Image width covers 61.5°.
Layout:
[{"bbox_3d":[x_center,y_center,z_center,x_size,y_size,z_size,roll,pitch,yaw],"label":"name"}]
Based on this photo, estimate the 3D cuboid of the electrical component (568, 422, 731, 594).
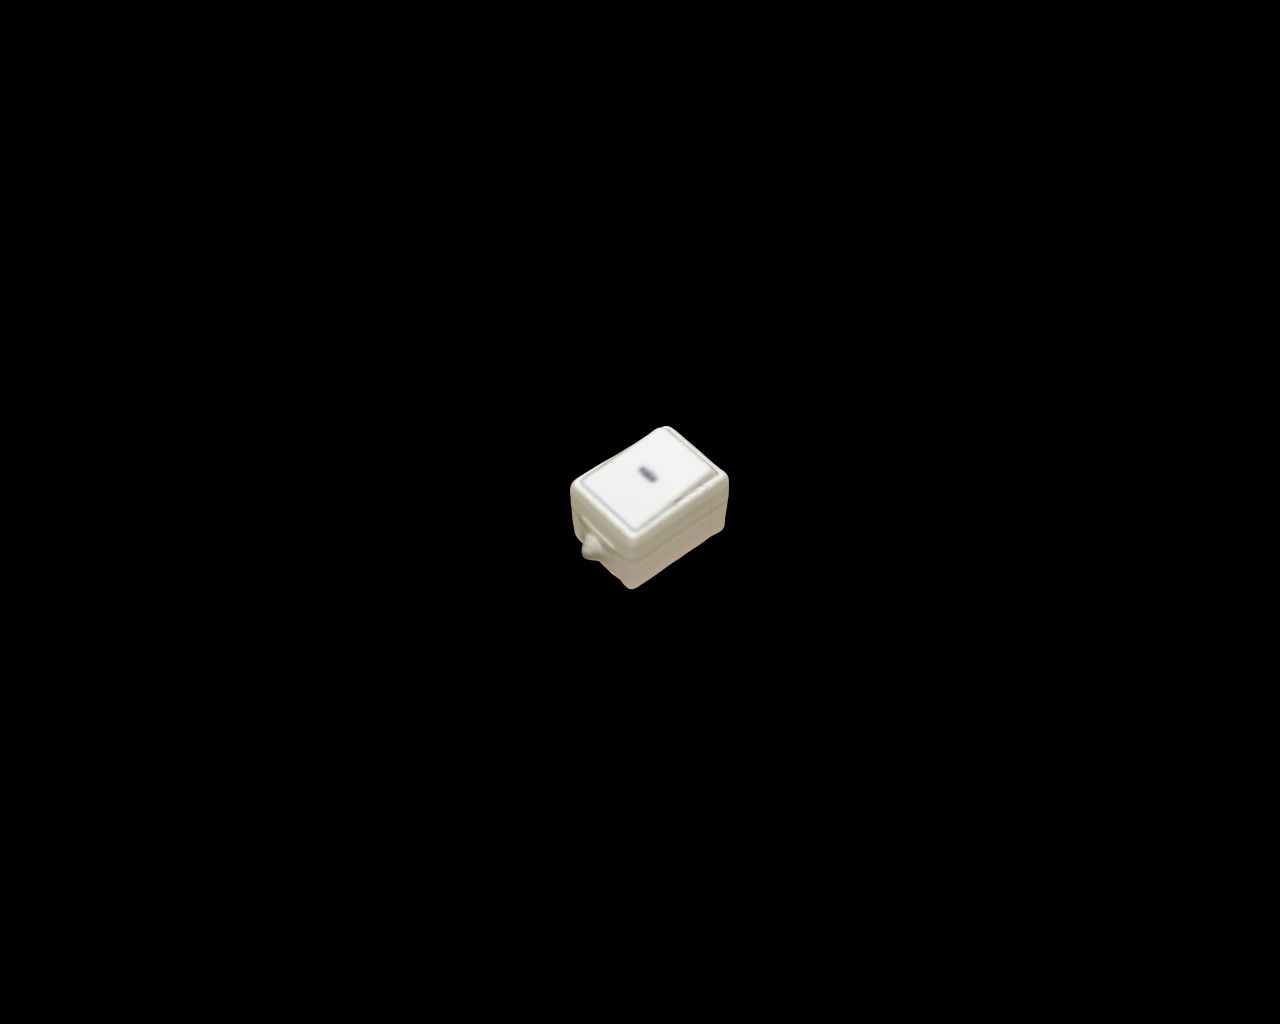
[{"bbox_3d":[0.001,-0.003,0.650,0.096,0.061,0.062,-33,58,-24],"label":"electrical component"}]
